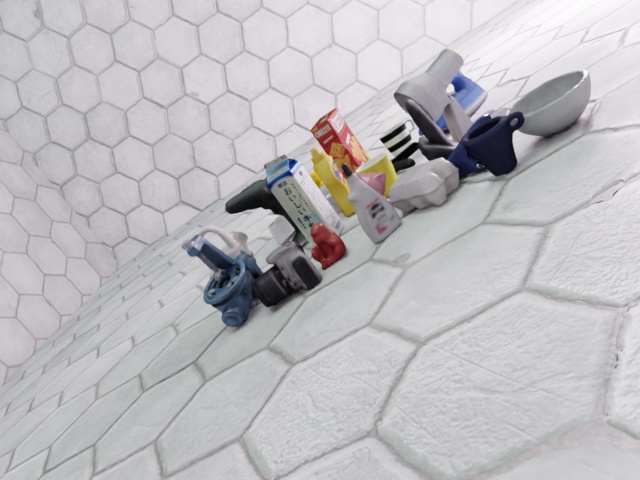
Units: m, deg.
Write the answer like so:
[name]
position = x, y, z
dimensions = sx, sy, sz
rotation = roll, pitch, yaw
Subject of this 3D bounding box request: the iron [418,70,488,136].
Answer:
[iron]
position = 0.364, -0.405, 1.611
dimensions = 0.259, 0.141, 0.118
rotation = -43, 17, -25

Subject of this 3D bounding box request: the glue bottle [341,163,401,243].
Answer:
[glue bottle]
position = 0.092, -0.082, 1.157
dimensions = 0.078, 0.173, 0.037
rotation = -42, 16, -21

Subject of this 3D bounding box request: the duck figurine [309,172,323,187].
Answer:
[duck figurine]
position = 0.000, -0.183, 1.837
dimensions = 0.104, 0.086, 0.077
rotation = -35, 15, 2

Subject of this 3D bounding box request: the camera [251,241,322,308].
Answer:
[camera]
position = -0.083, 0.069, 1.220
dimensions = 0.137, 0.101, 0.143
rotation = -37, 15, -4

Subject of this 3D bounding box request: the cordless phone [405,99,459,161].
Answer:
[cordless phone]
position = 0.251, -0.246, 1.288
dimensions = 0.094, 0.185, 0.147
rotation = -33, 15, 10

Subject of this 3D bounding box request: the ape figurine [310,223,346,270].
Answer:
[ape figurine]
position = 0.011, 0.004, 1.228
dimensions = 0.077, 0.092, 0.076
rotation = -18, 23, 48

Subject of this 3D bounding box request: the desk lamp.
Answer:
[desk lamp]
position = 0.307, -0.330, 1.367
dimensions = 0.203, 0.214, 0.117
rotation = -37, 15, -6

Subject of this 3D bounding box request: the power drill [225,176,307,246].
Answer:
[power drill]
position = -0.102, -0.075, 1.491
dimensions = 0.230, 0.209, 0.075
rotation = -40, 16, -14

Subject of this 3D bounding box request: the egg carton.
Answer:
[egg carton]
position = 0.214, -0.112, 1.185
dimensions = 0.107, 0.069, 0.150
rotation = -45, 17, -30

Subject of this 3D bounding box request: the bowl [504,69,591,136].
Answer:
[bowl]
position = 0.442, -0.247, 1.088
dimensions = 0.167, 0.075, 0.167
rotation = -33, 15, 11

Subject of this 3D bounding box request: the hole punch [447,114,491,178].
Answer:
[hole punch]
position = 0.310, -0.192, 1.177
dimensions = 0.109, 0.091, 0.100
rotation = -45, 18, -32

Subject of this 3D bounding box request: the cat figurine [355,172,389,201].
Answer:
[cat figurine]
position = 0.112, -0.111, 1.309
dimensions = 0.067, 0.118, 0.127
rotation = -42, 16, -22

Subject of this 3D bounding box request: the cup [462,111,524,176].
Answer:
[cup]
position = 0.336, -0.175, 1.062
dimensions = 0.117, 0.095, 0.091
rotation = -31, 16, 17

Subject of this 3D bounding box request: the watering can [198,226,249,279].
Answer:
[watering can]
position = -0.229, 0.045, 1.432
dimensions = 0.101, 0.194, 0.173
rotation = -32, 16, 14

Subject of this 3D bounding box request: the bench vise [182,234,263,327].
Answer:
[bench vise]
position = -0.222, 0.068, 1.296
dimensions = 0.121, 0.220, 0.207
rotation = -33, 15, 9
